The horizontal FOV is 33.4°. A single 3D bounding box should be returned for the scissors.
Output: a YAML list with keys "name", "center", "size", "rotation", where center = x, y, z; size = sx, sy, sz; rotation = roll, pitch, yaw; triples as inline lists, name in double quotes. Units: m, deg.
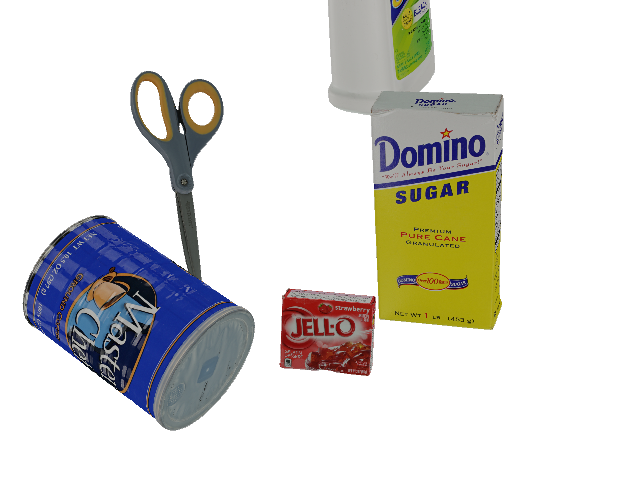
- name: "scissors"
  center: [-0.112, -0.065, 0.978]
  size: [0.096, 0.202, 0.016]
  rotation: [-21, -3, -28]

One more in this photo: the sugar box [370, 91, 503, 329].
- name: "sugar box"
  center: [0.088, -0.021, 0.799]
  size: [0.093, 0.176, 0.048]
  rotation: [4, 29, 17]

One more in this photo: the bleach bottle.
- name: "bleach bottle"
  center: [0.040, -0.230, 0.815]
  size: [0.068, 0.251, 0.102]
  rotation: [13, 38, 29]

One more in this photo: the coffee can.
- name: "coffee can"
  center: [-0.134, 0.059, 0.793]
  size: [0.140, 0.103, 0.102]
  rotation: [32, 13, 22]

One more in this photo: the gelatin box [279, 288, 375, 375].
- name: "gelatin box"
  center: [0.007, 0.088, 1.022]
  size: [0.089, 0.073, 0.030]
  rotation: [5, 15, 9]
